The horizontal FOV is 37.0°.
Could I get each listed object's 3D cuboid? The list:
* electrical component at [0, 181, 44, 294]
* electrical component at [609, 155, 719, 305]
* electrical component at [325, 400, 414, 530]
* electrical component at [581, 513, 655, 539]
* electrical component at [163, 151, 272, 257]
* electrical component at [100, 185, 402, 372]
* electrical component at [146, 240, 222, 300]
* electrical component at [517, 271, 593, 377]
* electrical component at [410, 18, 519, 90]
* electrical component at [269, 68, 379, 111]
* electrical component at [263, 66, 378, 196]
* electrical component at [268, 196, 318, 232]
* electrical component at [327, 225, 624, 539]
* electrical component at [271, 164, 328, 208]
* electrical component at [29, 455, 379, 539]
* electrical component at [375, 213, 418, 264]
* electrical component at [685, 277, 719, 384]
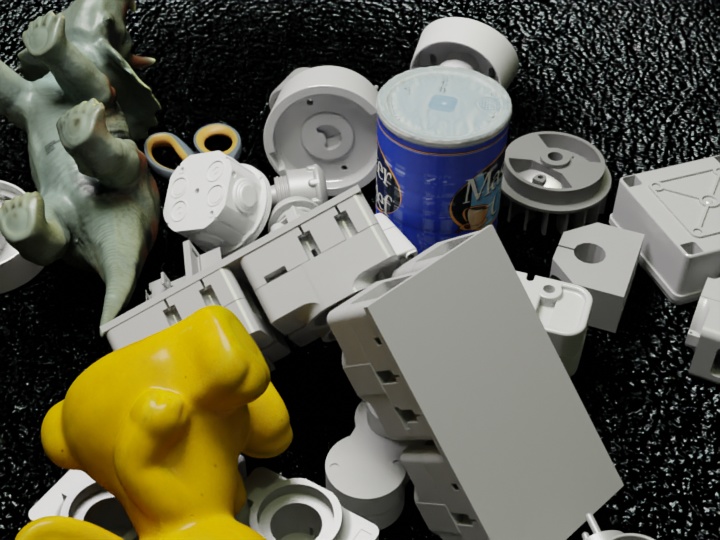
[{"bbox_3d":[-0.303,-0.024,0.871,0.099,0.064,0.099,2,56,-3],"label":"electrical component"},{"bbox_3d":[0.278,-0.035,0.874,0.109,0.056,0.108,-13,44,-15],"label":"electrical component"},{"bbox_3d":[0.023,0.099,0.713,0.052,0.073,0.138,18,45,19],"label":"electrical component"},{"bbox_3d":[0.146,0.178,0.623,0.044,0.077,0.079,-9,41,-11],"label":"electrical component"},{"bbox_3d":[-0.116,-0.055,0.872,0.080,0.051,0.080,-14,63,30],"label":"electrical component"},{"bbox_3d":[-0.062,0.028,0.719,0.186,0.105,0.060,-29,75,1],"label":"electrical component"},{"bbox_3d":[-0.121,0.023,0.800,0.064,0.081,0.042,-22,43,9],"label":"electrical component"},{"bbox_3d":[0.117,0.041,0.787,0.095,0.059,0.053,13,44,14],"label":"electrical component"},{"bbox_3d":[0.098,-0.193,1.021,0.099,0.099,0.064,15,50,15],"label":"electrical component"},{"bbox_3d":[-0.008,-0.156,1.009,0.138,0.052,0.073,18,45,19],"label":"electrical component"},{"bbox_3d":[-0.027,-0.126,0.939,0.108,0.108,0.060,2,36,2],"label":"electrical component"},{"bbox_3d":[-0.047,-0.028,0.866,0.066,0.048,0.055,30,22,-32],"label":"electrical component"},{"bbox_3d":[0.070,0.082,0.662,0.105,0.186,0.060,-32,9,-31],"label":"electrical component"},{"bbox_3d":[-0.059,-0.063,0.911,0.062,0.048,0.048,-7,43,-5],"label":"electrical component"},{"bbox_3d":[-0.093,0.164,0.650,0.186,0.060,0.105,22,47,23],"label":"electrical component"},{"bbox_3d":[0.000,0.000,0.830,0.096,0.061,0.061,-21,46,-22],"label":"electrical component"},{"bbox_3d":[0.277,0.040,0.797,0.056,0.050,0.089,19,45,19],"label":"electrical component"}]
